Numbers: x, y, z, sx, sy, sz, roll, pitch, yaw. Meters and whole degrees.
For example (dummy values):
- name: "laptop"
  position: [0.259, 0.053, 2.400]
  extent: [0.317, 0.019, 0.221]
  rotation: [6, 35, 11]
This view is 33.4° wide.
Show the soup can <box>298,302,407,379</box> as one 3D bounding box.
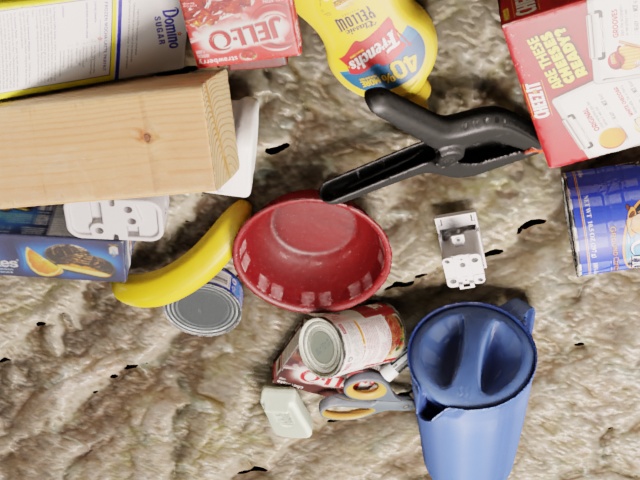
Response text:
- name: "soup can"
  position: [0.035, 0.107, 1.146]
  extent: [0.102, 0.068, 0.069]
  rotation: [-9, 149, -45]

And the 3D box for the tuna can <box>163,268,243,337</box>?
- name: "tuna can"
  position: [-0.127, 0.066, 1.169]
  extent: [0.086, 0.033, 0.086]
  rotation: [1, 134, 1]

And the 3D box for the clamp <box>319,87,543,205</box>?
- name: "clamp"
  position: [0.105, -0.082, 0.979]
  extent: [0.209, 0.036, 0.165]
  rotation: [-1, 152, -25]

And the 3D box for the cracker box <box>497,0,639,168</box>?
- name: "cracker box"
  position: [0.275, -0.167, 0.902]
  extent: [0.214, 0.072, 0.164]
  rotation: [-15, 130, 17]

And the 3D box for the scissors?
- name: "scissors"
  position: [0.098, 0.181, 1.249]
  extent: [0.201, 0.016, 0.096]
  rotation: [-2, 141, -17]

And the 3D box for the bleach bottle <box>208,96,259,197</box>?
- name: "bleach bottle"
  position: [-0.185, -0.098, 0.991]
  extent: [0.251, 0.068, 0.103]
  rotation: [7, 147, -1]

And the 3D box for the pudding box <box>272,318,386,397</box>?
- name: "pudding box"
  position: [0.013, 0.141, 1.231]
  extent: [0.113, 0.039, 0.090]
  rotation: [19, 131, -16]

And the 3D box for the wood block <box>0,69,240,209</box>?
- name: "wood block"
  position: [-0.182, -0.085, 0.907]
  extent: [0.206, 0.090, 0.091]
  rotation: [-4, 106, 10]

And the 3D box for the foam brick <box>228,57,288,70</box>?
- name: "foam brick"
  position: [-0.058, -0.191, 0.906]
  extent: [0.051, 0.053, 0.078]
  rotation: [-6, 132, 8]

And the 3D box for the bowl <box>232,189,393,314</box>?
- name: "bowl"
  position: [-0.007, 0.001, 1.087]
  extent: [0.162, 0.055, 0.162]
  rotation: [1, 134, 1]

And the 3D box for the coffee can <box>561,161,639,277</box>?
- name: "coffee can"
  position: [0.308, -0.025, 1.015]
  extent: [0.140, 0.103, 0.103]
  rotation: [-9, 133, 11]

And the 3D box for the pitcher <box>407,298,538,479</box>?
- name: "pitcher"
  position: [0.174, 0.180, 1.188]
  extent: [0.149, 0.145, 0.243]
  rotation: [-7, 142, 1]

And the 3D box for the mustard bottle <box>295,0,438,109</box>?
- name: "mustard bottle"
  position: [0.046, -0.176, 0.912]
  extent: [0.096, 0.058, 0.191]
  rotation: [-19, 131, 21]

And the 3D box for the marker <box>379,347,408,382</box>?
- name: "marker"
  position: [0.117, 0.114, 1.189]
  extent: [0.121, 0.020, 0.020]
  rotation: [-41, 123, 10]

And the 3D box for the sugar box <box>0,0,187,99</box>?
- name: "sugar box"
  position: [-0.197, -0.176, 0.881]
  extent: [0.175, 0.048, 0.093]
  rotation: [-16, 141, -28]

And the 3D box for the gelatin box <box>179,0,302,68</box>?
- name: "gelatin box"
  position: [-0.063, -0.180, 0.858]
  extent: [0.089, 0.030, 0.073]
  rotation: [-5, 133, 7]

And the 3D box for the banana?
- name: "banana"
  position: [-0.147, 0.025, 1.109]
  extent: [0.198, 0.037, 0.069]
  rotation: [-23, 86, 21]
